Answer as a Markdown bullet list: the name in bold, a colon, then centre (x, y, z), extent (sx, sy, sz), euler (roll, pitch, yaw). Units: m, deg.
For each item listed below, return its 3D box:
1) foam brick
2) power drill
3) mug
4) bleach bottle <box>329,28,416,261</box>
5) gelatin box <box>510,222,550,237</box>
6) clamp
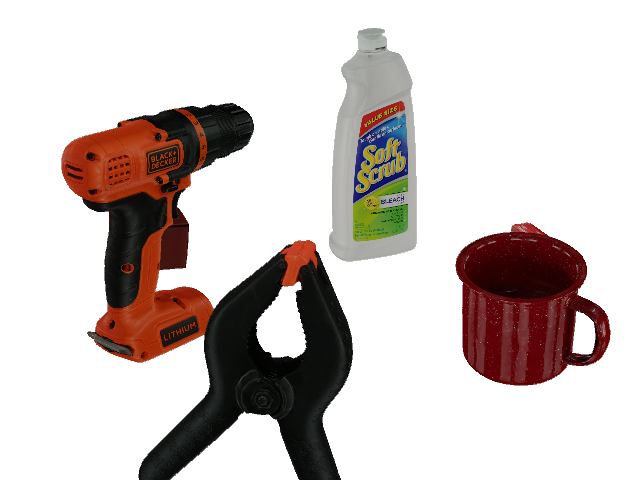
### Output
- **foam brick**: centre (-0.182, -0.002, 1.125), extent (0.078, 0.051, 0.053), euler (-4, 23, -17)
- **power drill**: centre (-0.121, -0.011, 0.848), extent (0.057, 0.188, 0.184), euler (17, 26, 37)
- **mug**: centre (0.155, 0.055, 0.777), extent (0.117, 0.081, 0.093), euler (18, 38, 32)
- **bleach bottle**: centre (0.054, -0.106, 1.178), extent (0.102, 0.251, 0.068), euler (-9, 25, -11)
- **gelatin box**: centre (0.238, 0.035, 1.189), extent (0.030, 0.089, 0.073), euler (-9, 30, -23)
- **clamp**: centre (-0.038, 0.082, 0.574), extent (0.120, 0.171, 0.039), euler (4, 15, 1)
